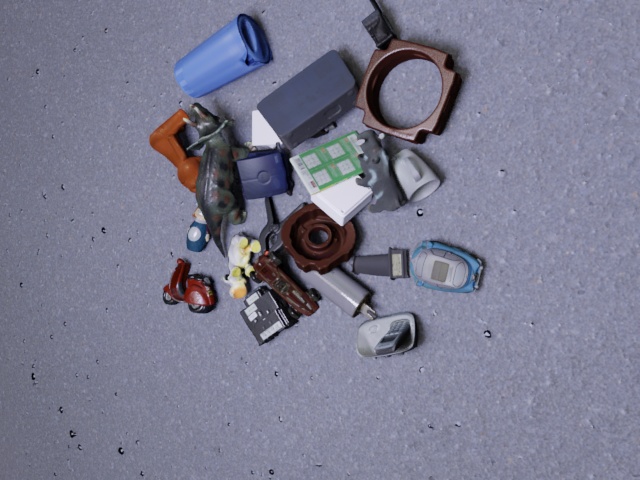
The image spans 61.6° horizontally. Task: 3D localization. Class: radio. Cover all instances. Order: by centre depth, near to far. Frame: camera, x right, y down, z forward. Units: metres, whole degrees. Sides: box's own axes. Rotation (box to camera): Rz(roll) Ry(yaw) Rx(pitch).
[{"bbox_3d":[-0.022,-0.324,1.258,0.229,0.073,0.131,-35,62,7],"label":"radio"}]

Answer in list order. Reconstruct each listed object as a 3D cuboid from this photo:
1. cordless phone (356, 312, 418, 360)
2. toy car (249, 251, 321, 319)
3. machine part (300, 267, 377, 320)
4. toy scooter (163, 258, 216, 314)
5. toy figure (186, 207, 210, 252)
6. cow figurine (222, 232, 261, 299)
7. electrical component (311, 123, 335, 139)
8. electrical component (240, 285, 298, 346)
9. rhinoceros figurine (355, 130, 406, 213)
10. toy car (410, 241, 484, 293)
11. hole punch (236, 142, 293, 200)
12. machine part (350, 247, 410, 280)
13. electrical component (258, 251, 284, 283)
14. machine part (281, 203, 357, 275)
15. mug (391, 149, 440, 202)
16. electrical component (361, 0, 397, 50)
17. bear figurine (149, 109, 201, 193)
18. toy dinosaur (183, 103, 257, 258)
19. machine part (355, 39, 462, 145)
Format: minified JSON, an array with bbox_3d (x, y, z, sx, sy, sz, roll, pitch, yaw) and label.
[{"bbox_3d":[0.135,0.230,1.195,0.147,0.184,0.088,-15,90,25],"label":"cordless phone"},{"bbox_3d":[-0.085,0.116,1.332,0.089,0.053,0.202,-42,102,12],"label":"toy car"},{"bbox_3d":[0.038,0.108,1.295,0.243,0.079,0.079,38,107,20],"label":"machine part"},{"bbox_3d":[-0.363,0.124,1.490,0.184,0.075,0.135,10,96,30],"label":"toy scooter"},{"bbox_3d":[-0.325,-0.044,1.474,0.064,0.058,0.154,15,99,-15],"label":"toy figure"},{"bbox_3d":[-0.216,0.066,1.414,0.098,0.068,0.167,25,103,57],"label":"cow figurine"},{"bbox_3d":[-0.012,-0.266,1.307,0.094,0.063,0.021,-15,86,24],"label":"electrical component"},{"bbox_3d":[-0.138,0.187,1.393,0.115,0.058,0.134,-35,77,21],"label":"electrical component"},{"bbox_3d":[0.128,-0.150,1.190,0.073,0.112,0.190,-16,81,-17],"label":"rhinoceros figurine"},{"bbox_3d":[0.266,0.065,1.171,0.162,0.103,0.109,18,101,26],"label":"toy car"},{"bbox_3d":[-0.139,-0.164,1.343,0.116,0.092,0.142,-2,111,25],"label":"hole punch"},{"bbox_3d":[0.140,0.058,1.266,0.139,0.039,0.084,-5,98,24],"label":"machine part"},{"bbox_3d":[-0.125,0.075,1.388,0.078,0.045,0.102,-10,88,24],"label":"electrical component"},{"bbox_3d":[-0.003,-0.004,1.279,0.179,0.056,0.179,-2,65,4],"label":"machine part"},{"bbox_3d":[0.201,-0.151,1.193,0.081,0.109,0.107,-37,65,14],"label":"mug"},{"bbox_3d":[0.131,-0.489,1.223,0.048,0.075,0.119,-33,83,23],"label":"electrical component"},{"bbox_3d":[-0.364,-0.234,1.463,0.195,0.120,0.132,46,67,-10],"label":"bear figurine"},{"bbox_3d":[-0.265,-0.148,1.364,0.131,0.192,0.404,3,92,28],"label":"toy dinosaur"},{"bbox_3d":[0.197,-0.326,1.194,0.202,0.087,0.200,24,103,21],"label":"machine part"}]
